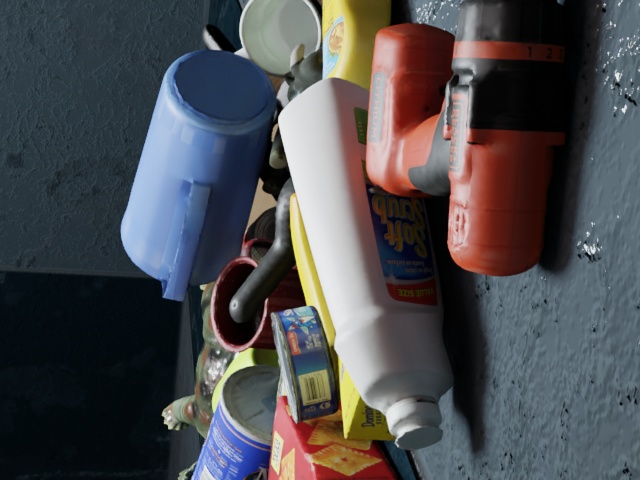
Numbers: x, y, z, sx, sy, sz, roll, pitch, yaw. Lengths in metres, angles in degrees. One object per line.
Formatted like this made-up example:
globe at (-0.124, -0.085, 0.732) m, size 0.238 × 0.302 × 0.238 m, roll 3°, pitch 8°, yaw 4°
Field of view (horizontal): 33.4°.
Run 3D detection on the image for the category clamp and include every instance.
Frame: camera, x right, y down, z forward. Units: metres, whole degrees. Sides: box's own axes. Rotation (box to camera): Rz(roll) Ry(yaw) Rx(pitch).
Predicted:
clamp at (-0.055, -0.144, 1.143) m, size 0.036 × 0.165 × 0.210 m, roll -19°, pitch -68°, yaw -53°
clamp at (-0.006, 0.001, 0.945) m, size 0.039 × 0.120 × 0.171 m, roll 32°, pitch 101°, yaw 36°

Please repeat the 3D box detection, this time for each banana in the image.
banana at (0.011, 0.055, 0.866) m, size 0.070 × 0.037 × 0.198 m, roll 92°, pitch 164°, yaw -60°

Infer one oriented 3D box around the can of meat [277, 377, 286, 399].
can of meat at (-0.008, 0.145, 0.944) m, size 0.084 × 0.057 × 0.102 m, roll -99°, pitch 16°, yaw -54°

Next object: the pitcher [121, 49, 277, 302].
pitcher at (-0.120, -0.062, 1.066) m, size 0.149 × 0.144 × 0.243 m, roll 48°, pitch 145°, yaw 19°

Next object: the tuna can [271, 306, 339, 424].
tuna can at (-0.012, 0.093, 0.809) m, size 0.086 × 0.033 × 0.086 m, roll 168°, pitch 90°, yaw -82°

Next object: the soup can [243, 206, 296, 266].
soup can at (-0.048, 0.002, 1.171) m, size 0.102 × 0.068 × 0.068 m, roll 148°, pitch 125°, yaw -76°

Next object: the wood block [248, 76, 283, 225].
wood block at (-0.076, -0.099, 1.287) m, size 0.206 × 0.090 × 0.090 m, roll 104°, pitch 166°, yaw -47°

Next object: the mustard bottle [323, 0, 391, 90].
mustard bottle at (0.028, -0.155, 0.835) m, size 0.096 × 0.058 × 0.191 m, roll 127°, pitch 145°, yaw -72°

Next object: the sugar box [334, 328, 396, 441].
sugar box at (0.036, 0.045, 0.768) m, size 0.093 × 0.048 × 0.176 m, roll 103°, pitch 164°, yaw -44°

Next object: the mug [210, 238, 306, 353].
mug at (-0.050, 0.055, 1.049) m, size 0.093 × 0.081 × 0.117 m, roll -29°, pitch 62°, yaw 43°

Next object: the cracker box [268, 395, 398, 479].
cracker box at (0.007, 0.231, 0.795) m, size 0.214 × 0.072 × 0.164 m, roll -126°, pitch 40°, yaw -72°

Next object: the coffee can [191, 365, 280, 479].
coffee can at (-0.064, 0.208, 1.047) m, size 0.103 × 0.102 × 0.140 m, roll -101°, pitch 26°, yaw -53°

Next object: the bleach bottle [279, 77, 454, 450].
bleach bottle at (0.039, 0.015, 0.678) m, size 0.068 × 0.102 × 0.251 m, roll -34°, pitch 50°, yaw 27°

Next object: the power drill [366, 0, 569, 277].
power drill at (0.074, -0.084, 0.571) m, size 0.188 × 0.057 × 0.184 m, roll -142°, pitch 56°, yaw -77°

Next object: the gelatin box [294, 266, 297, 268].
gelatin box at (-0.027, 0.069, 1.135) m, size 0.089 × 0.030 × 0.073 m, roll 146°, pitch 126°, yaw -77°
